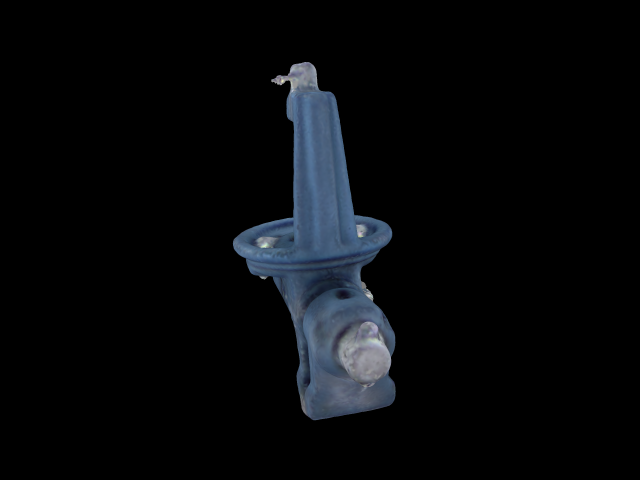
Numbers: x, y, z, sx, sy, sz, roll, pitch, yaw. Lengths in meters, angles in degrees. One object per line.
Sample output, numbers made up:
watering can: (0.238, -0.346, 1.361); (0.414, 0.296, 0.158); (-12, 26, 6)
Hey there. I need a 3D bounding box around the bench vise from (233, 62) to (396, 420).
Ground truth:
bench vise: (0.014, -0.002, 0.405); (0.122, 0.220, 0.206); (-18, 35, -27)
